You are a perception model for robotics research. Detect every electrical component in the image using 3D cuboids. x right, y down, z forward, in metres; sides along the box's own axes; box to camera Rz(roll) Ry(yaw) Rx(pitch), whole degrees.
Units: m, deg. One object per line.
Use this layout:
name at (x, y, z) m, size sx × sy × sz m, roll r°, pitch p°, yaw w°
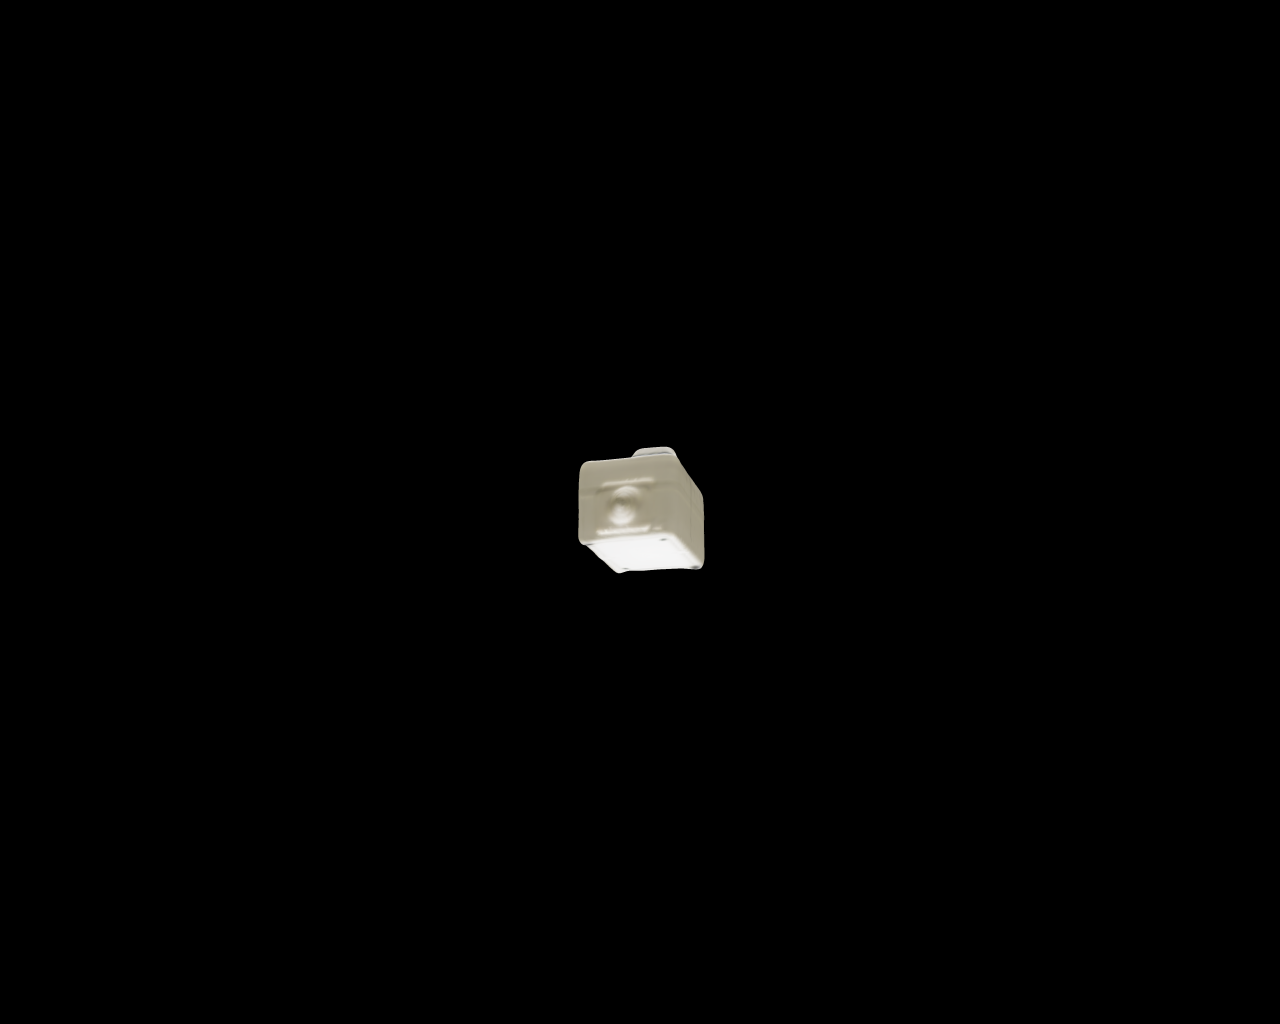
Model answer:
electrical component at (0.001, -0.003, 0.650) m, size 0.062 × 0.061 × 0.096 m, roll -5°, pitch -19°, yaw 15°
